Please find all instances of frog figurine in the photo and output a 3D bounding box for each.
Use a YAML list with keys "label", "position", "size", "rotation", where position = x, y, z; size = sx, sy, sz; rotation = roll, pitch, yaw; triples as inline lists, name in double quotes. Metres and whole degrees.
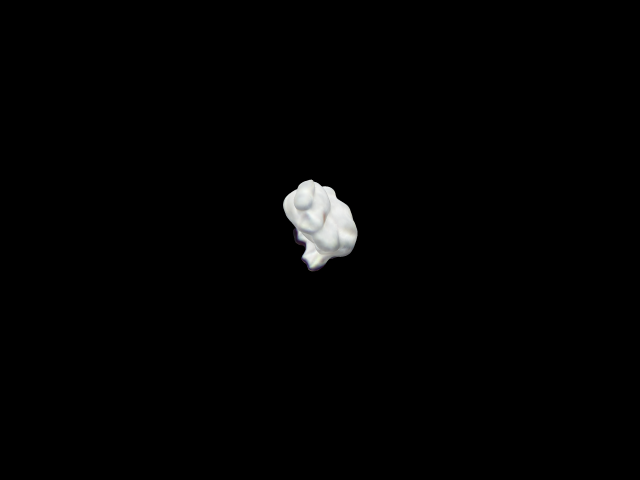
- label: "frog figurine"
  position: [0.003, -0.043, 0.850]
  size: [0.123, 0.155, 0.141]
  rotation: [2, 44, 2]
